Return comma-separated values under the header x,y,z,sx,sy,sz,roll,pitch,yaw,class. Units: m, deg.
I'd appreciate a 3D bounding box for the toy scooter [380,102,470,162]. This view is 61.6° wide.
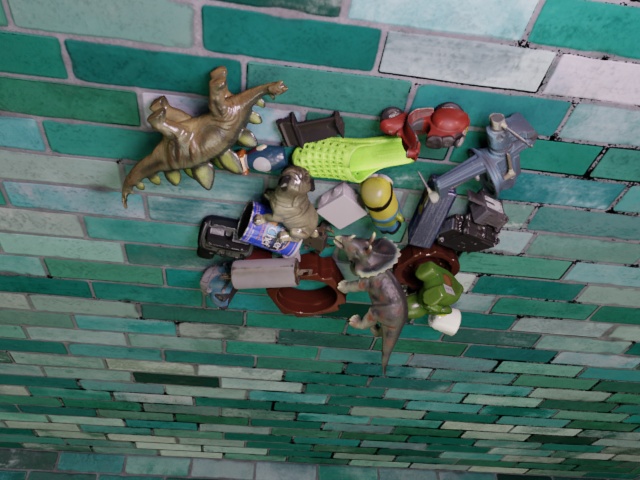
x,y,z,sx,sy,sz,roll,pitch,yaw,class
0.212,-0.210,1.065,0.184,0.135,0.075,-1,139,0,toy scooter

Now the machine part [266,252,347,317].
x,y,z,sx,sy,sz,roll,pitch,yaw,class
-0.037,0.128,1.518,0.202,0.087,0.200,-14,139,14,machine part

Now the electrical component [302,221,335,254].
x,y,z,sx,sy,sz,roll,pitch,yaw,class
-0.003,-0.005,1.391,0.078,0.045,0.102,22,142,20,electrical component

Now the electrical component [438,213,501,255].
x,y,z,sx,sy,sz,roll,pitch,yaw,class
0.360,-0.016,1.335,0.134,0.058,0.115,19,156,-22,electrical component

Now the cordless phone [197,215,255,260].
x,y,z,sx,sy,sz,roll,pitch,yaw,class
-0.252,0.019,1.409,0.146,0.089,0.184,13,150,-15,cordless phone

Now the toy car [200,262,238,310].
x,y,z,sx,sy,sz,roll,pitch,yaw,class
-0.286,0.123,1.515,0.103,0.109,0.161,28,149,1,toy car

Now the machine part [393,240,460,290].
x,y,z,sx,sy,sz,roll,pitch,yaw,class
0.288,0.067,1.465,0.179,0.056,0.179,-1,141,-1,machine part

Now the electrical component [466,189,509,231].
x,y,z,sx,sy,sz,roll,pitch,yaw,class
0.386,-0.076,1.274,0.119,0.075,0.047,16,137,-24,electrical component

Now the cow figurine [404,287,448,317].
x,y,z,sx,sy,sz,roll,pitch,yaw,class
0.296,0.168,1.571,0.168,0.098,0.068,1,150,30,cow figurine

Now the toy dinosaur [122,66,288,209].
x,y,z,sx,sy,sz,roll,pitch,yaw,class
-0.258,-0.196,1.082,0.472,0.105,0.198,-20,125,22,toy dinosaur

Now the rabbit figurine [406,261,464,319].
x,y,z,sx,sy,sz,roll,pitch,yaw,class
0.287,0.150,1.441,0.159,0.121,0.170,12,139,-42,rabbit figurine

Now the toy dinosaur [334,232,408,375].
x,y,z,sx,sy,sz,roll,pitch,yaw,class
0.163,0.153,1.403,0.192,0.131,0.404,-22,94,49,toy dinosaur

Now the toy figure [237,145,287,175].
x,y,z,sx,sy,sz,roll,pitch,yaw,class
-0.150,-0.175,1.176,0.155,0.058,0.064,-5,101,9,toy figure

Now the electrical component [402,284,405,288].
x,y,z,sx,sy,sz,roll,pitch,yaw,class
0.213,0.132,1.569,0.094,0.021,0.063,-23,135,26,electrical component

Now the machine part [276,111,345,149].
x,y,z,sx,sy,sz,roll,pitch,yaw,class
-0.018,-0.231,1.119,0.139,0.039,0.084,-6,135,10,machine part

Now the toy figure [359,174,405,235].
x,y,z,sx,sy,sz,roll,pitch,yaw,class
0.149,-0.078,1.262,0.082,0.089,0.179,-17,136,7,toy figure

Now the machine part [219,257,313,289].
x,y,z,sx,sy,sz,roll,pitch,yaw,class
-0.139,0.086,1.388,0.243,0.079,0.079,-4,140,8,machine part

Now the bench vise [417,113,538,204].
x,y,z,sx,sy,sz,roll,pitch,yaw,class
0.334,-0.155,1.127,0.241,0.129,0.223,-28,155,5,bench vise

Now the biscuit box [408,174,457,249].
x,y,z,sx,sy,sz,roll,pitch,yaw,class
0.267,-0.064,1.296,0.063,0.059,0.202,12,139,-2,biscuit box

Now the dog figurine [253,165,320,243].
x,y,z,sx,sy,sz,roll,pitch,yaw,class
-0.041,-0.077,1.201,0.172,0.121,0.190,20,154,-24,dog figurine
